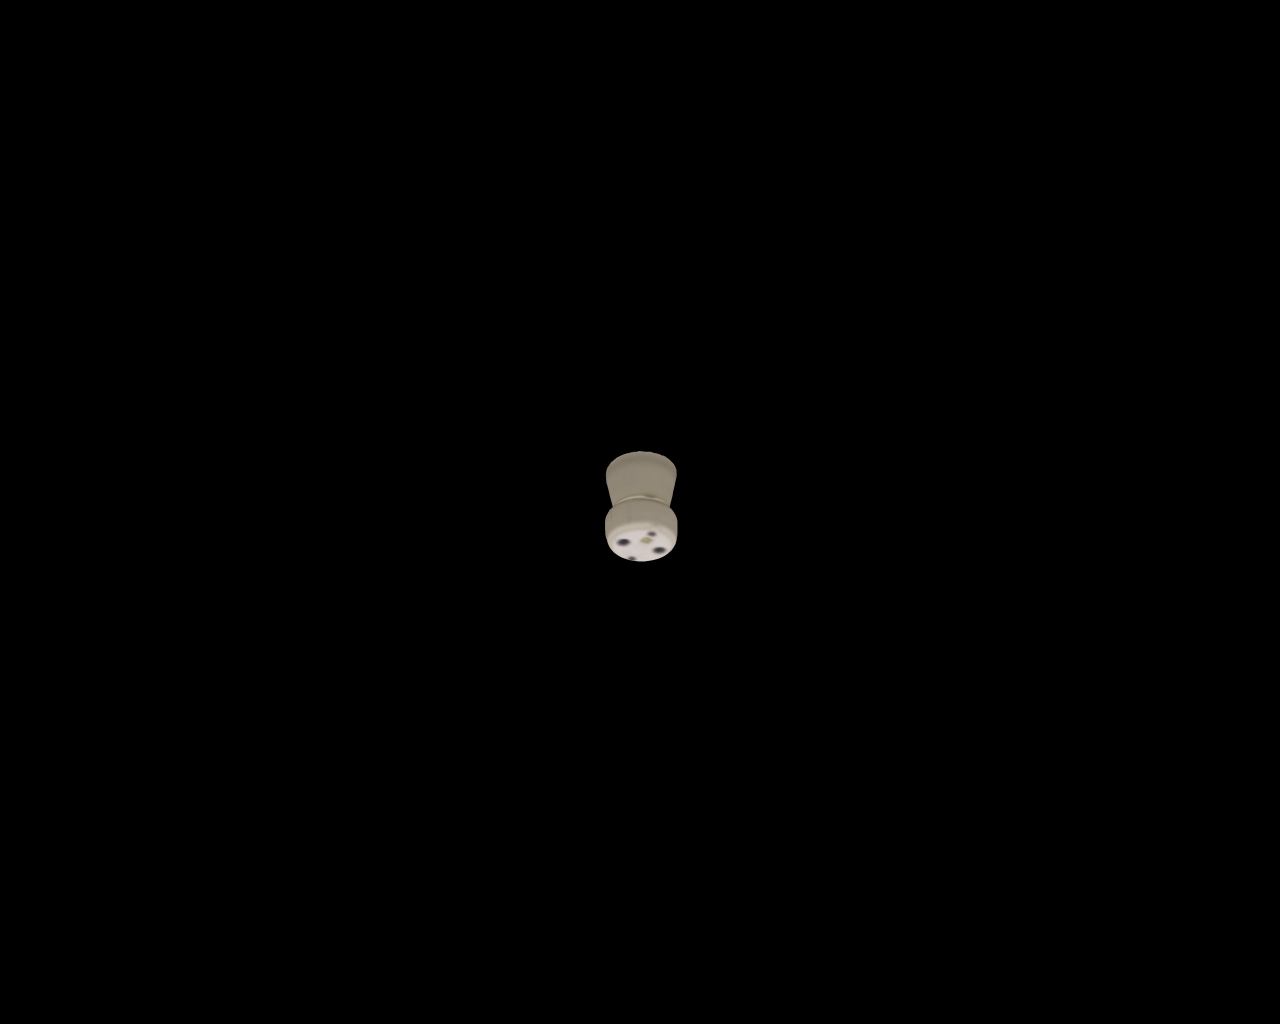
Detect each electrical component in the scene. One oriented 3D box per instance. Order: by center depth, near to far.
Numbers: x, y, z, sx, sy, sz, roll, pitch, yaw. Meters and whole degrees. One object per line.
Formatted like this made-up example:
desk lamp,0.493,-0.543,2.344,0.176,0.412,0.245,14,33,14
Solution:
electrical component,0.001,-0.003,0.650,0.045,0.055,0.044,0,-33,0
